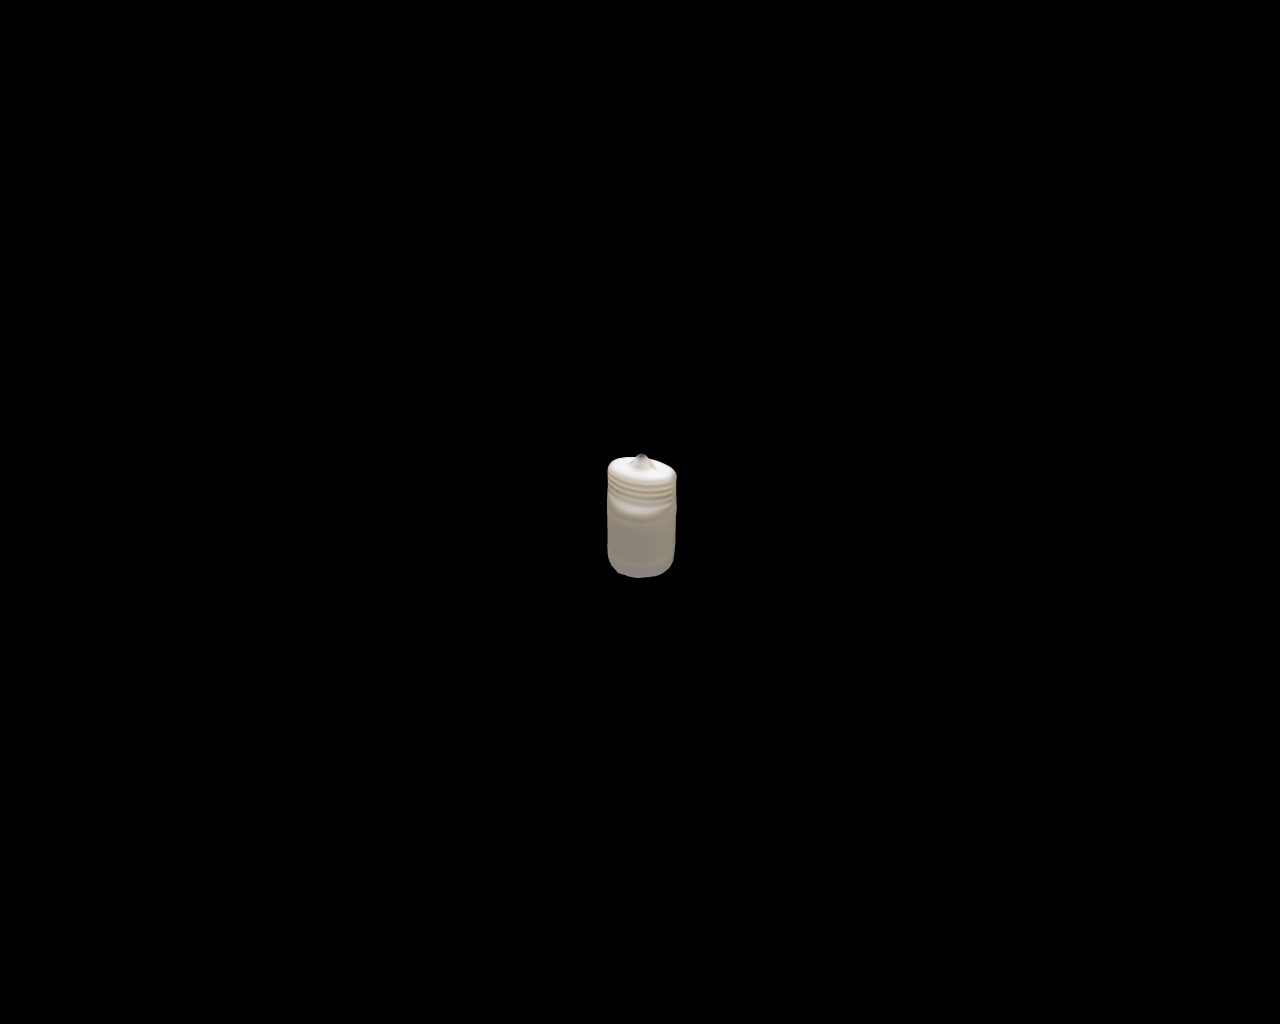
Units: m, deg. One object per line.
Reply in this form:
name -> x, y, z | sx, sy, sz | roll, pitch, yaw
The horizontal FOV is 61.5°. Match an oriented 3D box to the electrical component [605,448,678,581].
electrical component -> 0.001, -0.003, 0.650 | 0.043, 0.080, 0.043 | 0, 37, 0
